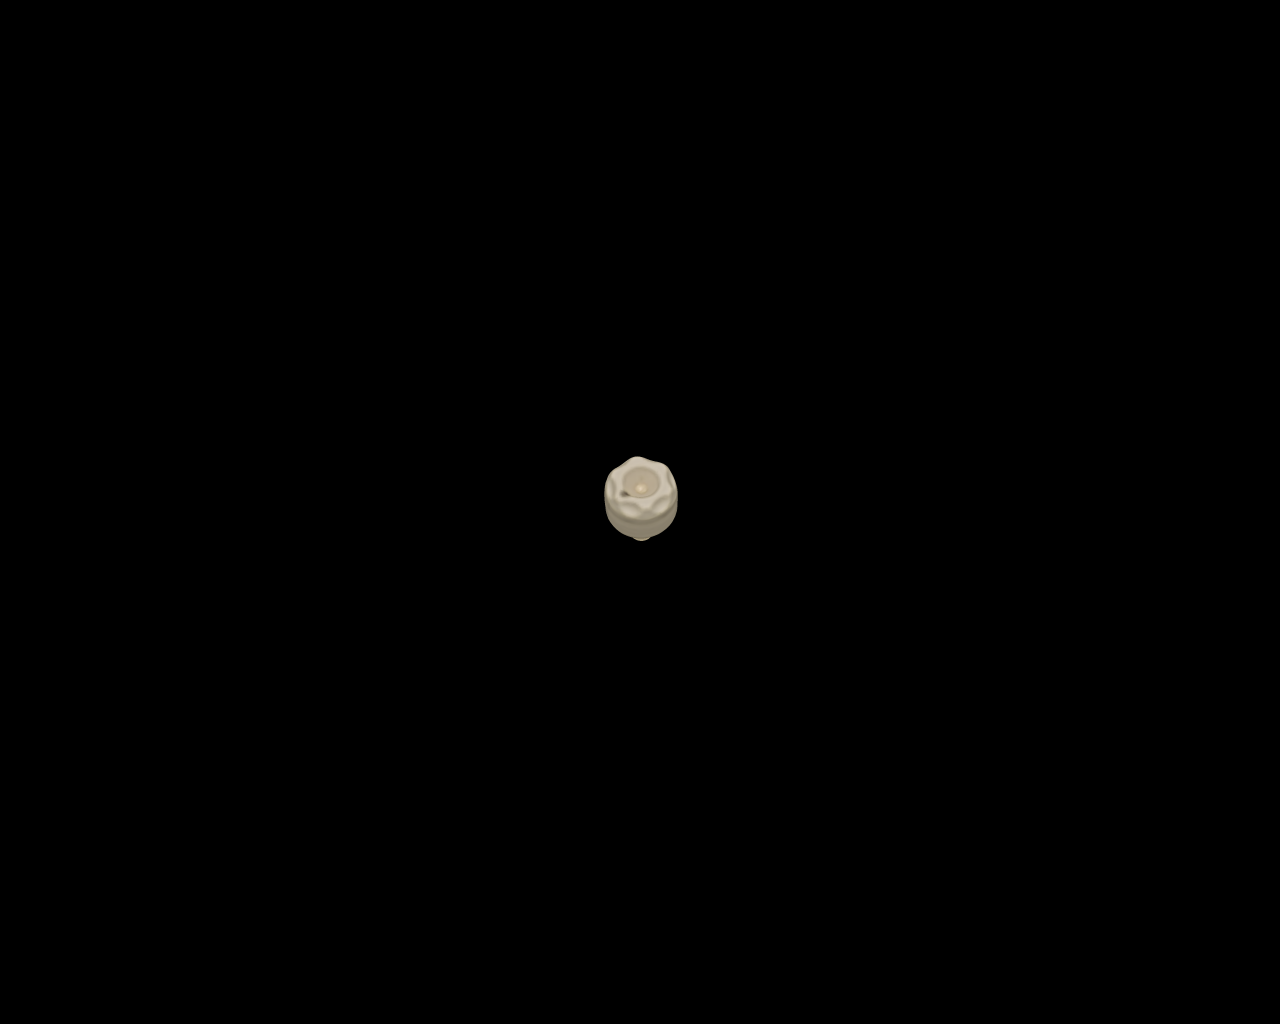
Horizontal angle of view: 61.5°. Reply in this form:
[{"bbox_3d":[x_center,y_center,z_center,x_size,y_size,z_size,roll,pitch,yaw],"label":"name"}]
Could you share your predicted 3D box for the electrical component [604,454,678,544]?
[{"bbox_3d":[0.001,-0.003,0.650,0.043,0.043,0.062,0,-31,0],"label":"electrical component"}]
